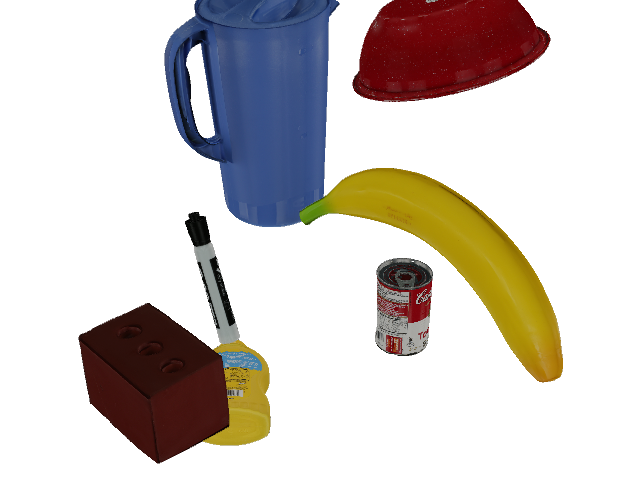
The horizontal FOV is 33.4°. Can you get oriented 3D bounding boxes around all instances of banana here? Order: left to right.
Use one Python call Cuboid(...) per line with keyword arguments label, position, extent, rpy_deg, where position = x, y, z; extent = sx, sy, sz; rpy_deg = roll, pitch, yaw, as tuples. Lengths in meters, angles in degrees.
Cuboid(label="banana", position=(0.080, 0.007, 0.665), extent=(0.198, 0.070, 0.037), rpy_deg=(35, 20, 24))

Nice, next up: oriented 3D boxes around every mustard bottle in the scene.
Cuboid(label="mustard bottle", position=(-0.112, 0.181, 1.351), extent=(0.096, 0.058, 0.191), rpy_deg=(-3, 27, -2))

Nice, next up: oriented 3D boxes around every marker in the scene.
Cuboid(label="marker", position=(-0.095, 0.033, 0.938), extent=(0.020, 0.121, 0.020), rpy_deg=(-13, 16, 4))

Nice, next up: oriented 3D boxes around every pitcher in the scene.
Cuboid(label="pitcher", position=(-0.063, -0.135, 1.096), extent=(0.149, 0.243, 0.145), rpy_deg=(6, 35, 12))

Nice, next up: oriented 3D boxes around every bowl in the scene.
Cuboid(label="bowl", position=(0.097, -0.167, 0.850), extent=(0.162, 0.055, 0.162), rpy_deg=(-14, 24, 6))

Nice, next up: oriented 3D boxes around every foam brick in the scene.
Cuboid(label="foam brick", position=(-0.098, 0.083, 0.628), extent=(0.052, 0.051, 0.078), rpy_deg=(-25, 39, -35))

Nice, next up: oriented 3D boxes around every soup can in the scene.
Cuboid(label="soup can", position=(0.101, 0.082, 1.306), extent=(0.068, 0.102, 0.068), rpy_deg=(0, 30, 0))
